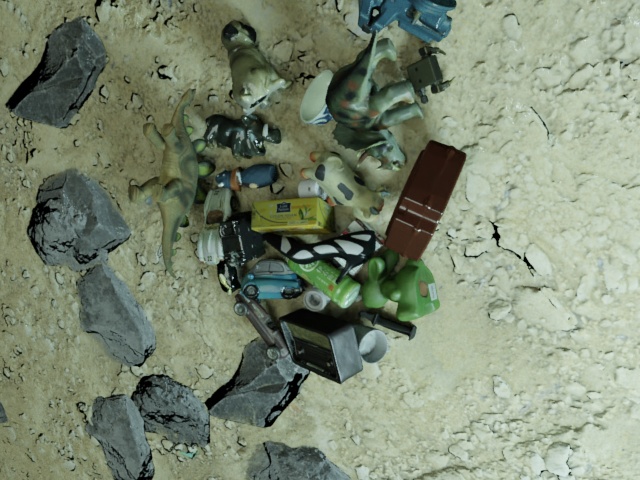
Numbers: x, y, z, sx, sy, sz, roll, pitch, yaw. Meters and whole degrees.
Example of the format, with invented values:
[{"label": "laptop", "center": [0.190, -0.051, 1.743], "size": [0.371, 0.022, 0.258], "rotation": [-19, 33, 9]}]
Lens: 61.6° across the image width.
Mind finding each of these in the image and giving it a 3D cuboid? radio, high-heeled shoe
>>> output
[{"label": "radio", "center": [-0.001, 0.243, 1.257], "size": [0.230, 0.073, 0.131], "rotation": [5, 113, 58]}, {"label": "high-heeled shoe", "center": [-0.002, -0.004, 1.199], "size": [0.249, 0.086, 0.145], "rotation": [29, 82, 18]}]

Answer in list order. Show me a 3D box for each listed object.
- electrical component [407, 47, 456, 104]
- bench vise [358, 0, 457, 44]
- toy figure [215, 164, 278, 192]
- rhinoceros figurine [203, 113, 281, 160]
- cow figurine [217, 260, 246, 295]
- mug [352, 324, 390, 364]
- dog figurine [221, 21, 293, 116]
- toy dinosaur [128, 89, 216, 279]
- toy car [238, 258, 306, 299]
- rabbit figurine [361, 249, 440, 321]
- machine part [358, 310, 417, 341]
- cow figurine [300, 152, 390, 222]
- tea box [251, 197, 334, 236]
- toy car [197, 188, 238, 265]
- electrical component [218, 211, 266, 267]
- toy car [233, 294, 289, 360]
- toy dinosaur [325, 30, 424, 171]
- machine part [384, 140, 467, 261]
[{"label": "electrical component", "center": [0.221, -0.334, 1.077], "size": [0.078, 0.045, 0.102], "rotation": [-20, 95, 55]}, {"label": "bench vise", "center": [0.173, -0.488, 0.997], "size": [0.224, 0.129, 0.240], "rotation": [34, 133, 2]}, {"label": "toy figure", "center": [-0.179, -0.147, 1.285], "size": [0.155, 0.064, 0.057], "rotation": [-5, 118, 23]}, {"label": "rhinoceros figurine", "center": [-0.181, -0.245, 1.257], "size": [0.191, 0.073, 0.112], "rotation": [15, 100, 20]}, {"label": "cow figurine", "center": [-0.230, 0.049, 1.344], "size": [0.068, 0.098, 0.167], "rotation": [-8, 101, 30]}, {"label": "mug", "center": [0.106, 0.236, 1.263], "size": [0.107, 0.109, 0.080], "rotation": [16, 93, 57]}, {"label": "dog figurine", "center": [-0.169, -0.380, 1.159], "size": [0.121, 0.172, 0.190], "rotation": [-35, 97, 16]}, {"label": "toy dinosaur", "center": [-0.344, -0.124, 1.279], "size": [0.105, 0.198, 0.470], "rotation": [21, 102, 26]}, {"label": "toy car", "center": [-0.118, 0.094, 1.310], "size": [0.162, 0.109, 0.103], "rotation": [-3, 87, 14]}, {"label": "rabbit figurine", "center": [0.156, 0.104, 1.192], "size": [0.170, 0.121, 0.159], "rotation": [-11, 97, 40]}, {"label": "machine part", "center": [0.156, 0.194, 1.243], "size": [0.139, 0.084, 0.039], "rotation": [20, 77, 5]}, {"label": "cow figurine", "center": [0.064, -0.112, 1.158], "size": [0.194, 0.085, 0.127], "rotation": [45, 157, -28]}, {"label": "tea box", "center": [-0.063, -0.051, 1.236], "size": [0.170, 0.098, 0.068], "rotation": [-3, 78, 22]}, {"label": "toy car", "center": [-0.249, -0.036, 1.301], "size": [0.074, 0.056, 0.202], "rotation": [-6, 63, 23]}, {"label": "electrical component", "center": [-0.181, -0.008, 1.285], "size": [0.058, 0.134, 0.114], "rotation": [-3, 106, 23]}, {"label": "toy car", "center": [-0.140, 0.210, 1.358], "size": [0.053, 0.089, 0.202], "rotation": [-36, 88, 29]}, {"label": "toy dinosaur", "center": [0.080, -0.257, 1.009], "size": [0.192, 0.404, 0.131], "rotation": [-24, 68, 17]}, {"label": "machine part", "center": [0.201, -0.077, 1.050], "size": [0.087, 0.201, 0.201], "rotation": [23, 68, 7]}]
